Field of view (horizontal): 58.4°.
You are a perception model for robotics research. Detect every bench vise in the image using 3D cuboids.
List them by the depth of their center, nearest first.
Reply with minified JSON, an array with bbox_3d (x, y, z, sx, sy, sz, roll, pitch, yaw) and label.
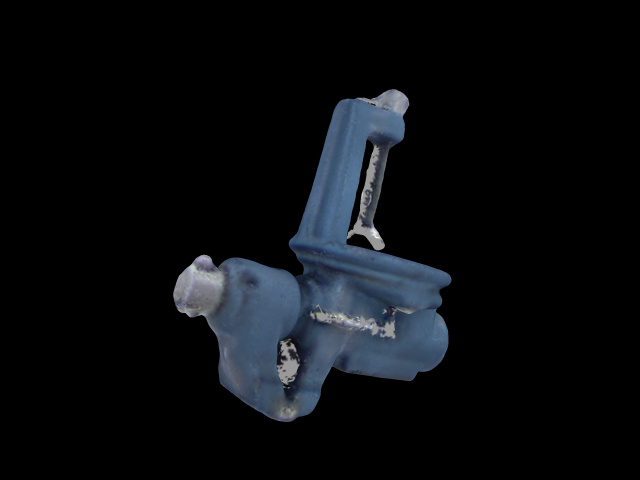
[{"bbox_3d":[0.013,0.002,0.392,0.121,0.220,0.208,4,7,39],"label":"bench vise"}]
